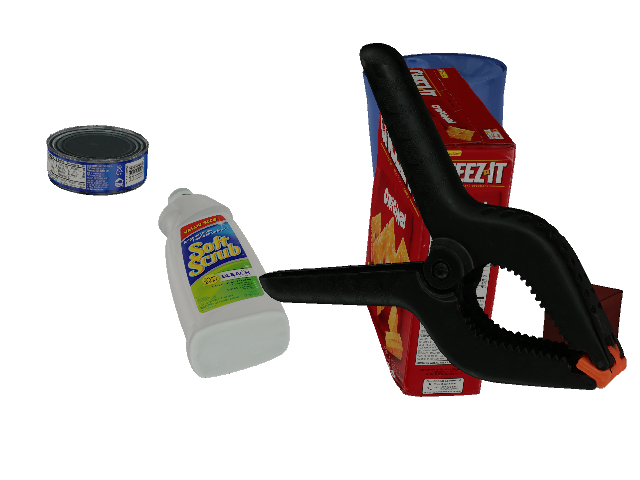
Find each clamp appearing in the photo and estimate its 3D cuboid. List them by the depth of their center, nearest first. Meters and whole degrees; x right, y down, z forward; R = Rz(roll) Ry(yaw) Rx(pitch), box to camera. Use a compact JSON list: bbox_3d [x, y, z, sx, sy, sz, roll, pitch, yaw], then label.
[{"bbox_3d":[0.070,0.002,0.565,0.210,0.165,0.036,29,26,25],"label":"clamp"}]

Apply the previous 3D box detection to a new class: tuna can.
[{"bbox_3d":[-0.191,-0.069,0.918,0.086,0.034,0.086,5,25,-2],"label":"tuna can"}]

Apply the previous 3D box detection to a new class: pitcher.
[{"bbox_3d":[0.116,-0.059,1.044,0.149,0.243,0.145,-14,25,-24],"label":"pitcher"}]

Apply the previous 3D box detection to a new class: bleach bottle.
[{"bbox_3d":[-0.116,0.026,1.078,0.102,0.068,0.251,-14,39,-16],"label":"bleach bottle"}]

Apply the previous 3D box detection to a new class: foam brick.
[{"bbox_3d":[0.234,0.081,0.957,0.053,0.078,0.051,12,17,37],"label":"foam brick"}]

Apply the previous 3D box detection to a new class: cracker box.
[{"bbox_3d":[0.085,-0.009,0.844,0.072,0.214,0.164,-2,28,-9],"label":"cracker box"}]
